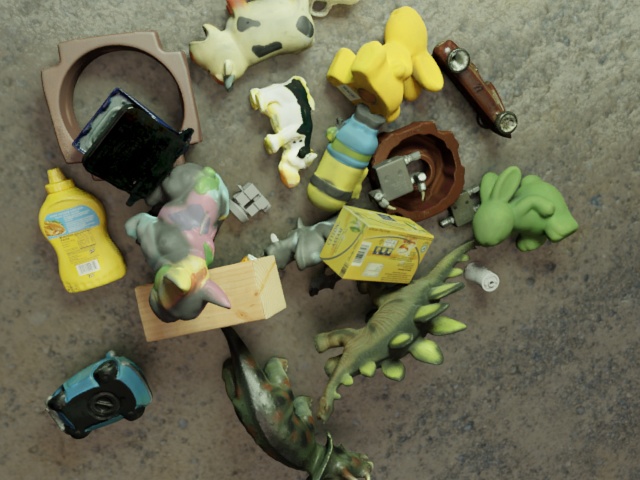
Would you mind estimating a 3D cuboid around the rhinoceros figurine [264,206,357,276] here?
[{"bbox_3d":[-0.002,-0.003,0.904,0.190,0.112,0.073,-27,137,-17],"label":"rhinoceros figurine"}]

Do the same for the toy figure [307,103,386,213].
[{"bbox_3d":[0.037,-0.128,0.871,0.082,0.089,0.180,43,124,22],"label":"toy figure"}]

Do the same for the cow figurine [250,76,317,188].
[{"bbox_3d":[-0.045,-0.173,0.871,0.098,0.068,0.167,-22,109,-12],"label":"cow figurine"}]

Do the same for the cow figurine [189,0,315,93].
[{"bbox_3d":[-0.102,-0.302,0.816,0.195,0.085,0.127,-16,101,-8],"label":"cow figurine"}]

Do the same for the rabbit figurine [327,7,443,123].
[{"bbox_3d":[0.123,-0.285,0.855,0.162,0.122,0.173,33,77,-21],"label":"rabbit figurine"}]

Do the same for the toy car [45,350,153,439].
[{"bbox_3d":[-0.360,0.248,0.892,0.162,0.103,0.109,-26,111,0],"label":"toy car"}]

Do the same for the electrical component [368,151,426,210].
[{"bbox_3d":[0.127,-0.094,0.878,0.102,0.045,0.078,-18,110,-9],"label":"electrical component"}]

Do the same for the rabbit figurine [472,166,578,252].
[{"bbox_3d":[0.343,-0.049,0.946,0.170,0.121,0.159,-15,92,-23],"label":"rabbit figurine"}]

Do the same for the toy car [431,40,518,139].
[{"bbox_3d":[0.263,-0.252,0.902,0.053,0.089,0.202,-45,108,5],"label":"toy car"}]

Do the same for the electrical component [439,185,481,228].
[{"bbox_3d":[0.257,-0.060,0.987,0.094,0.021,0.063,-26,108,-4],"label":"electrical component"}]

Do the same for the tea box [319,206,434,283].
[{"bbox_3d":[0.093,0.011,0.861,0.169,0.068,0.098,9,114,-45],"label":"tea box"}]

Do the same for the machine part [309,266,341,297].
[{"bbox_3d":[0.040,0.052,0.948,0.139,0.084,0.039,-33,71,-13],"label":"machine part"}]

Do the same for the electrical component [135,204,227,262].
[{"bbox_3d":[-0.231,-0.013,0.876,0.115,0.058,0.134,28,97,-16],"label":"electrical component"}]

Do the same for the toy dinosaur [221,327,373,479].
[{"bbox_3d":[-0.073,0.307,0.924,0.131,0.192,0.404,-40,110,-2],"label":"toy dinosaur"}]

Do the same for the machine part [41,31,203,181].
[{"bbox_3d":[-0.287,-0.197,0.801,0.201,0.087,0.201,-11,108,-9],"label":"machine part"}]

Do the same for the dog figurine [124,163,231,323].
[{"bbox_3d":[-0.177,0.007,0.743,0.108,0.219,0.191,33,97,-41],"label":"dog figurine"}]

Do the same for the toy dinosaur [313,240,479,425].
[{"bbox_3d":[0.147,0.127,0.922,0.471,0.199,0.104,-48,125,-31],"label":"toy dinosaur"}]

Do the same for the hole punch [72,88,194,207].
[{"bbox_3d":[-0.264,-0.132,0.743,0.142,0.092,0.115,-52,139,2],"label":"hole punch"}]

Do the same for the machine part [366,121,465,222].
[{"bbox_3d":[0.164,-0.119,0.935,0.179,0.056,0.179,-3,106,-12],"label":"machine part"}]
